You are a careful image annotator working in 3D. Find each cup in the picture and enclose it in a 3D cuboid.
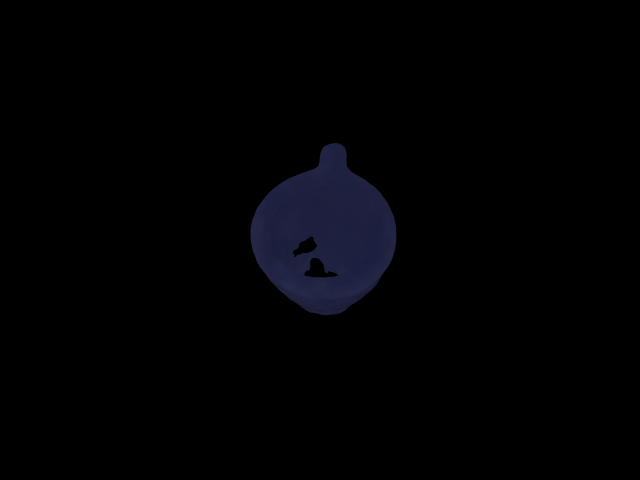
[{"bbox_3d":[0.004,0.001,0.400,0.091,0.095,0.118,4,62,3],"label":"cup"}]
